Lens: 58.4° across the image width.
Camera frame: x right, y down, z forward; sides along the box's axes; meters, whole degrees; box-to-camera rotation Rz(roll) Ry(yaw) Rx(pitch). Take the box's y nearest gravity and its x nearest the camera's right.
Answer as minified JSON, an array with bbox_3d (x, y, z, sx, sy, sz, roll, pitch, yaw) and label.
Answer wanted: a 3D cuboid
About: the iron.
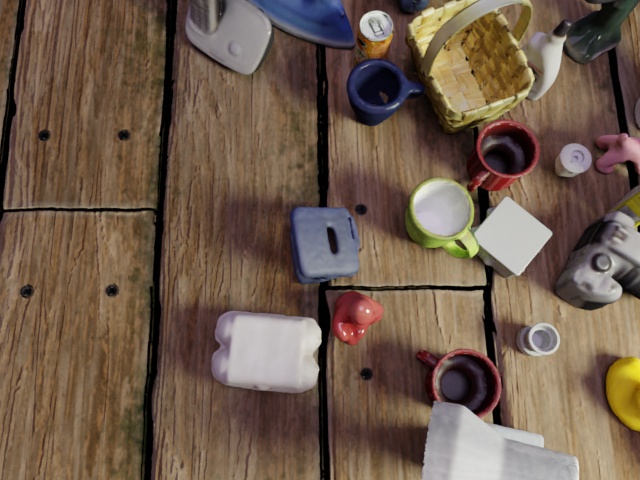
[{"bbox_3d":[-0.041,-0.420,0.911,0.258,0.141,0.119,37,78,8],"label":"iron"}]

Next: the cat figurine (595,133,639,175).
[{"bbox_3d":[0.505,-0.148,0.871,0.128,0.118,0.067,2,76,-1],"label":"cat figurine"}]

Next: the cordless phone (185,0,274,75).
[{"bbox_3d":[-0.143,-0.350,0.868,0.147,0.185,0.094,31,77,6],"label":"cordless phone"}]

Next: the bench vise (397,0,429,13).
[{"bbox_3d":[0.205,-0.448,0.885,0.207,0.220,0.121,-33,79,-9],"label":"bench vise"}]

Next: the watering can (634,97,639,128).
[{"bbox_3d":[0.573,-0.221,0.852,0.101,0.194,0.173,-31,78,-9],"label":"watering can"}]

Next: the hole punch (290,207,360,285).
[{"bbox_3d":[0.008,0.003,0.831,0.101,0.091,0.108,-10,76,-4],"label":"hole punch"}]

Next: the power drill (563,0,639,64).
[{"bbox_3d":[0.457,-0.368,0.879,0.230,0.208,0.075,-32,78,-9],"label":"power drill"}]

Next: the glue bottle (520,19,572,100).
[{"bbox_3d":[0.338,-0.281,0.871,0.078,0.173,0.037,37,78,8],"label":"glue bottle"}]

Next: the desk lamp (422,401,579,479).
[{"bbox_3d":[0.209,0.272,0.706,0.203,0.213,0.118,10,76,1],"label":"desk lamp"}]

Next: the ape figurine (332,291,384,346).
[{"bbox_3d":[0.053,0.105,0.806,0.078,0.092,0.076,-12,76,-4],"label":"ape figurine"}]

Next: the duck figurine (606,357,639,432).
[{"bbox_3d":[0.452,0.214,0.794,0.077,0.086,0.104,-12,76,-4],"label":"duck figurine"}]

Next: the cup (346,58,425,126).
[{"bbox_3d":[0.097,-0.219,0.888,0.117,0.095,0.092,0,76,-2],"label":"cup"}]

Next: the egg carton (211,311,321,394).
[{"bbox_3d":[-0.075,0.157,0.801,0.150,0.069,0.107,4,76,-1],"label":"egg carton"}]

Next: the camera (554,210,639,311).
[{"bbox_3d":[0.441,0.045,0.829,0.136,0.101,0.143,34,77,7],"label":"camera"}]
